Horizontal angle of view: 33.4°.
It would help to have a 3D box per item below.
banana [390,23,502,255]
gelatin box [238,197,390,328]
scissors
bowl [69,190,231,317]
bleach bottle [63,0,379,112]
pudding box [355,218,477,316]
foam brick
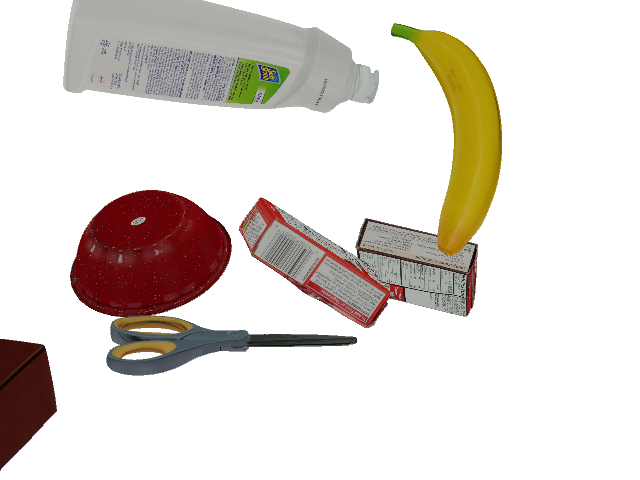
[{"bbox_3d":[0.108,-0.086,0.835,0.070,0.198,0.037,-15,-19,13],"label":"banana"},{"bbox_3d":[-0.005,0.013,0.664,0.089,0.030,0.073,33,5,-15],"label":"gelatin box"},{"bbox_3d":[-0.080,0.087,0.843,0.202,0.016,0.096,5,22,16],"label":"scissors"},{"bbox_3d":[-0.170,0.000,1.032,0.162,0.055,0.162,-6,40,5],"label":"bowl"},{"bbox_3d":[-0.078,-0.146,0.874,0.250,0.068,0.103,10,-29,-11],"label":"bleach bottle"},{"bbox_3d":[0.093,0.027,1.027,0.113,0.039,0.090,12,-29,13],"label":"pudding box"},{"bbox_3d":[-0.213,0.104,0.676,0.053,0.051,0.078,6,29,22],"label":"foam brick"}]
